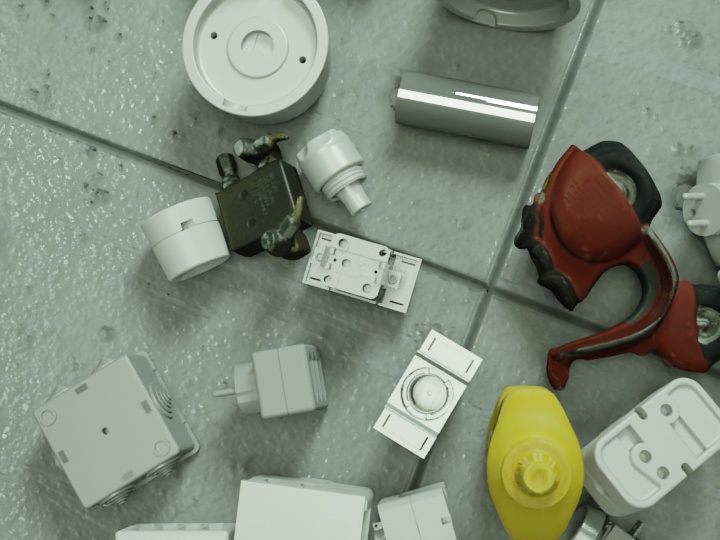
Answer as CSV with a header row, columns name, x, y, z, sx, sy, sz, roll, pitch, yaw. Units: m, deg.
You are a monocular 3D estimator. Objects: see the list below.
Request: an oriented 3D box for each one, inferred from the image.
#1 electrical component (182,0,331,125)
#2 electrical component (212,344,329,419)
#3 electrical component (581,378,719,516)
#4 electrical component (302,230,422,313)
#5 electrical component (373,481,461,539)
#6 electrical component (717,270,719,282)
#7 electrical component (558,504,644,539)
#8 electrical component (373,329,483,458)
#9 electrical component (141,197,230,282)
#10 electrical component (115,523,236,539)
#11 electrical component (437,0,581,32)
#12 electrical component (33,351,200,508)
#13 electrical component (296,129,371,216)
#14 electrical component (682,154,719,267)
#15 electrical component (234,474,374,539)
name,x,y,z,sx,sy,sz,roll,pitch,yaw
electrical component,-0.073,-0.161,0.805,0.108,0.060,0.108,-1,85,7
electrical component,-0.068,0.084,0.779,0.077,0.066,0.047,-11,83,6
electrical component,0.198,0.123,0.739,0.095,0.059,0.053,-34,78,-17
electrical component,0.000,0.000,0.780,0.081,0.064,0.042,16,88,8
electrical component,0.045,0.203,0.762,0.056,0.050,0.089,-17,83,5
electrical component,0.314,0.024,0.719,0.109,0.056,0.108,-30,101,-11
electrical component,0.169,0.197,0.751,0.055,0.048,0.066,37,90,1
electrical component,0.049,0.088,0.766,0.042,0.064,0.081,31,89,8
electrical component,-0.129,-0.022,0.803,0.055,0.055,0.047,-24,86,4
electrical component,-0.131,0.225,0.783,0.083,0.047,0.075,-2,84,7
electrical component,0.109,-0.222,0.769,0.108,0.108,0.060,11,80,8
electrical component,-0.182,0.118,0.799,0.100,0.048,0.099,-32,82,3
electrical component,-0.015,-0.070,0.799,0.043,0.043,0.062,-34,83,3
electrical component,0.254,-0.043,0.751,0.079,0.044,0.077,-4,83,-34
electrical component,-0.044,0.227,0.765,0.089,0.062,0.150,6,85,7
